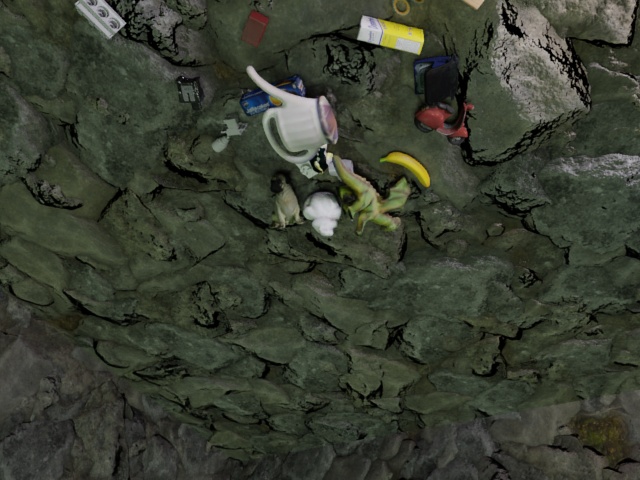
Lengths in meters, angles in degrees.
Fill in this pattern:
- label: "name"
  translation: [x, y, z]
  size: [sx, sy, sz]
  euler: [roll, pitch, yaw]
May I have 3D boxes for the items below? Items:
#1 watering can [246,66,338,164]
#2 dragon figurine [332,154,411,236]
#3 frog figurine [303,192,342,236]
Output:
- label: "watering can"
  translation: [-0.074, -0.376, 1.537]
  size: [0.224, 0.106, 0.340]
  euler: [-10, 130, 15]
- label: "dragon figurine"
  translation: [0.191, -0.158, 1.771]
  size: [0.243, 0.125, 0.401]
  euler: [-21, 133, -4]
- label: "frog figurine"
  translation: [0.006, -0.091, 1.812]
  size: [0.137, 0.163, 0.120]
  euler: [8, 131, 2]
